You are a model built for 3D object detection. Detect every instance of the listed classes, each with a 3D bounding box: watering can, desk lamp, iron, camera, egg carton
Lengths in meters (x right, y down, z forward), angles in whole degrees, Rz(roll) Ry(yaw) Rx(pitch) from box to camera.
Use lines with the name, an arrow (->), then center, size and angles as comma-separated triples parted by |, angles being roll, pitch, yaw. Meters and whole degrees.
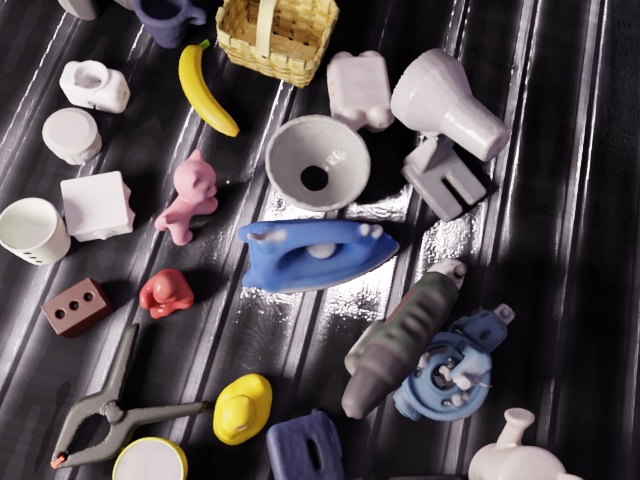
watering can -> 0.274, 0.318, 0.760 | 0.101, 0.194, 0.173 | -26, 77, -13
desk lamp -> 0.199, -0.162, 0.891 | 0.118, 0.213, 0.203 | -36, 80, -15
iron -> 0.008, 0.003, 0.856 | 0.258, 0.141, 0.118 | -7, 73, -8
camera -> -0.363, -0.447, 0.976 | 0.137, 0.101, 0.143 | 34, 72, 5
egg carton -> 0.067, -0.254, 0.981 | 0.107, 0.069, 0.150 | -5, 73, -8

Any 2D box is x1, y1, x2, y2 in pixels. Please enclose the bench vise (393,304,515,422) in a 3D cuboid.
bench vise -> 0.193, 0.154, 0.789 | 0.121, 0.219, 0.207 | 29, 72, 3

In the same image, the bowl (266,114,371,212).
bowl -> -0.005, -0.113, 0.926 | 0.167, 0.074, 0.167 | 2, 73, -6

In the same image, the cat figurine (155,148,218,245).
cat figurine -> -0.200, -0.068, 0.867 | 0.067, 0.117, 0.128 | 32, 72, 4

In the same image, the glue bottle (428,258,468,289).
glue bottle -> 0.184, 0.061, 0.841 | 0.037, 0.173, 0.078 | 18, 72, 0

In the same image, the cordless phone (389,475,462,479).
cordless phone -> 0.159, 0.359, 0.739 | 0.147, 0.185, 0.094 | -4, 73, -7

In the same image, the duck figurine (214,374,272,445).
duck figurine -> -0.108, 0.235, 0.799 | 0.077, 0.086, 0.105 | 32, 72, 4

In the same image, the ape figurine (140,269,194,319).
ape figurine -> -0.223, 0.074, 0.834 | 0.078, 0.092, 0.076 | 16, 72, -1

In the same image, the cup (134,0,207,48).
cup -> -0.245, -0.369, 0.968 | 0.118, 0.095, 0.092 | 11, 72, -3

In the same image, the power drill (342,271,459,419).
power drill -> 0.096, 0.150, 0.785 | 0.075, 0.208, 0.230 | 38, 73, 6

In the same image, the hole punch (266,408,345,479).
hole punch -> -0.019, 0.294, 0.789 | 0.101, 0.091, 0.108 | -14, 75, -10
